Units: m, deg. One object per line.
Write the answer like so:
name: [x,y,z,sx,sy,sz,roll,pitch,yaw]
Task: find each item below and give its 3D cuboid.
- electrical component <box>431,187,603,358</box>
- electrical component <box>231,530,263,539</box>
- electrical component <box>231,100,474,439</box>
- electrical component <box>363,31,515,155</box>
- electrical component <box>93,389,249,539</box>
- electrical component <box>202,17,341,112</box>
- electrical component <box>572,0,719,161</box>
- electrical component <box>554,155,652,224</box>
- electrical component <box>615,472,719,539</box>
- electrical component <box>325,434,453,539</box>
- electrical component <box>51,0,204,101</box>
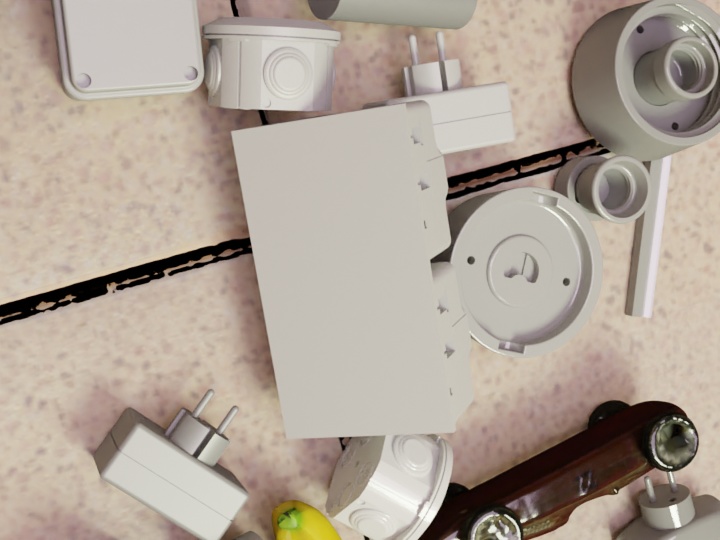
electrical component: [0.096,-0.001,0.700,0.108,0.060,0.108,-2,96,-19]
electrical component: [-0.065,0.210,0.649,0.064,0.099,0.099,-30,104,-21]
electrical component: [0.000,0.000,0.639,0.105,0.060,0.186,-6,100,22]
electrical component: [0.047,-0.112,0.680,0.083,0.047,0.075,-12,99,-18]
electrical component: [-0.103,0.108,0.650,0.083,0.047,0.075,37,83,-18]
electrical component: [-0.052,-0.120,0.629,0.080,0.080,0.051,-1,101,-19]
electrical component: [0.204,-0.130,0.719,0.108,0.060,0.108,0,89,-18]
electrical component: [0.161,-0.054,0.720,0.045,0.055,0.045,-2,96,-19]
electrical component: [0.223,0.180,0.771,0.077,0.043,0.079,-21,102,-16]
electrical component: [0.019,0.133,0.678,0.051,0.080,0.080,31,85,-14]
electrical component: [-0.134,-0.154,0.608,0.078,0.057,0.113,-8,98,-18]
